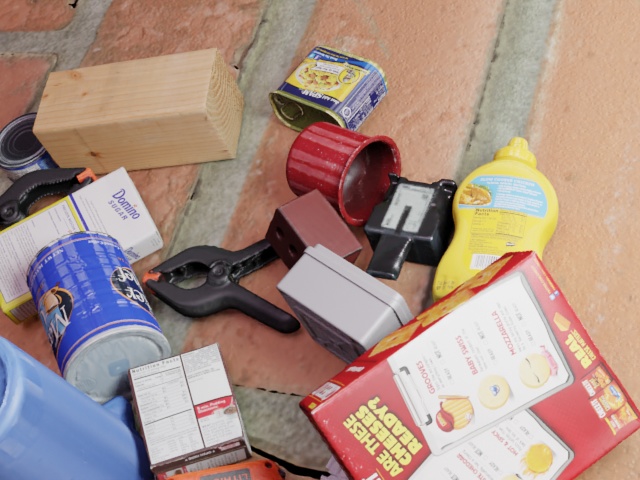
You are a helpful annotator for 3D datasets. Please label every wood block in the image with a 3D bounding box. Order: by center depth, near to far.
[{"bbox_3d":[-0.199,-0.139,1.185,0.206,0.090,0.090,-5,55,17],"label":"wood block"}]

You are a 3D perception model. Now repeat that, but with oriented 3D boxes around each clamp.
[{"bbox_3d":[-0.088,0.031,1.056,0.172,0.039,0.120,6,52,16],"label":"clamp"},{"bbox_3d":[-0.347,-0.026,1.190,0.210,0.036,0.165,-35,61,-7],"label":"clamp"}]

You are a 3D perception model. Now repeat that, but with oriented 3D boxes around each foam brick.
[{"bbox_3d":[-0.007,0.001,1.013,0.051,0.053,0.078,-27,69,-30],"label":"foam brick"}]

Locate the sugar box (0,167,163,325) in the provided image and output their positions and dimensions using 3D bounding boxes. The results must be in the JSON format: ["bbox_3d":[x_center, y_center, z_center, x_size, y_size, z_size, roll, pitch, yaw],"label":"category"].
[{"bbox_3d":[-0.262,0.006,1.120,0.176,0.048,0.093,-27,65,-8],"label":"sugar box"}]

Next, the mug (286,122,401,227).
[{"bbox_3d":[0.029,-0.073,1.063,0.082,0.093,0.117,24,36,37],"label":"mug"}]

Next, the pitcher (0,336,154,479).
[{"bbox_3d":[-0.245,0.179,0.878,0.145,0.242,0.149,-21,58,4],"label":"pitcher"}]

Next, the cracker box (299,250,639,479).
[{"bbox_3d":[0.117,0.133,0.827,0.213,0.072,0.164,-35,94,-9],"label":"cracker box"}]

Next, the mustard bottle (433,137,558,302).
[{"bbox_3d":[0.167,-0.016,0.979,0.096,0.058,0.191,7,58,17],"label":"mustard bottle"}]

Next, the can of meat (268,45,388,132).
[{"bbox_3d":[0.011,-0.156,1.141,0.102,0.057,0.084,25,65,32],"label":"can of meat"}]

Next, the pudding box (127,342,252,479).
[{"bbox_3d":[-0.119,0.156,0.968,0.090,0.039,0.113,-17,49,-6],"label":"pudding box"}]

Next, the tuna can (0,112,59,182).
[{"bbox_3d":[-0.339,-0.109,1.252,0.086,0.033,0.086,-10,53,13],"label":"tuna can"}]

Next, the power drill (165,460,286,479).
[{"bbox_3d":[-0.071,0.270,0.830,0.184,0.057,0.188,-5,48,-21],"label":"power drill"}]

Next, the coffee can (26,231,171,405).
[{"bbox_3d":[-0.215,0.074,1.030,0.103,0.102,0.140,-31,51,-3],"label":"coffee can"}]
